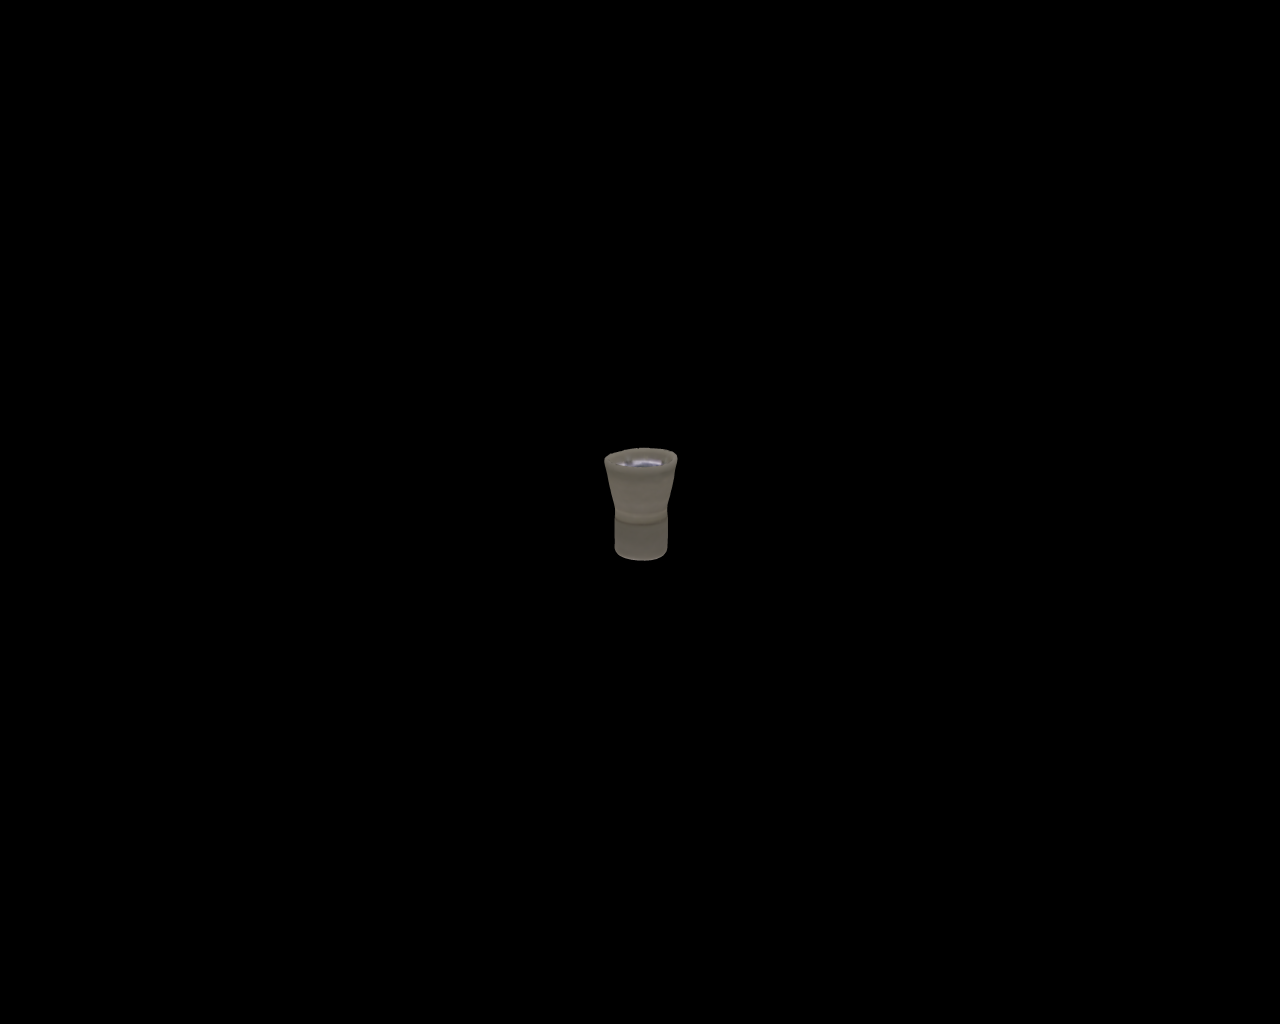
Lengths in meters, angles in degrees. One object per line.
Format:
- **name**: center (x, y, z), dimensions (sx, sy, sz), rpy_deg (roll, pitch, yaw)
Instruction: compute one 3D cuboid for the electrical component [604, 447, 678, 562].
- **electrical component**: center (0.001, -0.003, 0.650), dimensions (0.044, 0.065, 0.044), rpy_deg (0, 19, 0)
